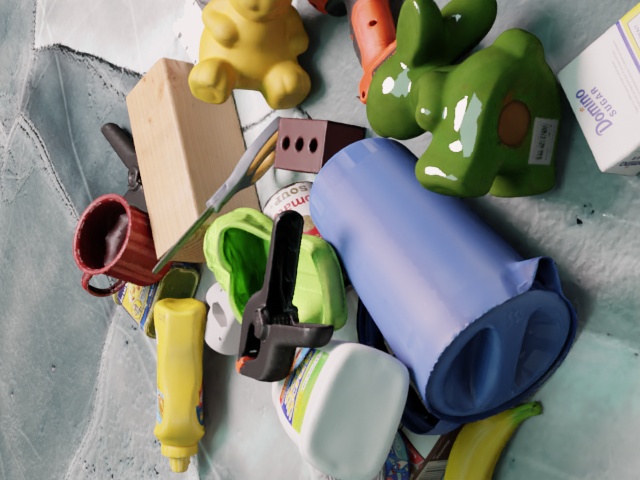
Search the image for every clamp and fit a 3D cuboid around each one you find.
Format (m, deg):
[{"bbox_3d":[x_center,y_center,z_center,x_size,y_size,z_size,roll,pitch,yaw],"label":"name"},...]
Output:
[{"bbox_3d":[-0.221,-0.084,1.322,0.210,0.036,0.164,-14,76,48],"label":"clamp"},{"bbox_3d":[-0.032,0.072,0.875,0.172,0.039,0.120,109,155,-44],"label":"clamp"}]

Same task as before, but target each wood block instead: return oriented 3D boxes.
[{"bbox_3d":[-0.141,-0.086,1.184,0.090,0.090,0.206,-36,60,43],"label":"wood block"}]

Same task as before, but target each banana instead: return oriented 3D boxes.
[{"bbox_3d":[0.129,0.220,0.869,0.070,0.037,0.198,15,98,51],"label":"banana"}]

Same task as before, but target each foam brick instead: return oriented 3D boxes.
[{"bbox_3d":[-0.001,-0.091,1.044,0.078,0.051,0.053,10,94,51],"label":"foam brick"}]

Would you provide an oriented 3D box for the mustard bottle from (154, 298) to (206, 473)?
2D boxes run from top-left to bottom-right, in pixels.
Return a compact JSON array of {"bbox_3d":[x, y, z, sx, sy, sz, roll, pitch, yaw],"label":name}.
[{"bbox_3d":[-0.156,0.165,1.191,0.096,0.058,0.191,-148,59,-78],"label":"mustard bottle"}]

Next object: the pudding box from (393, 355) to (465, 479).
[{"bbox_3d":[0.084,0.153,0.929,0.090,0.039,0.114,52,124,39],"label":"pudding box"}]

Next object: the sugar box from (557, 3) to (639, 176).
[{"bbox_3d":[0.254,-0.130,0.743,0.177,0.048,0.093,-43,55,44],"label":"sugar box"}]

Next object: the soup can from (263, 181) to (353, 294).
[{"bbox_3d":[-0.007,0.001,1.029,0.069,0.068,0.102,-54,50,33],"label":"soup can"}]

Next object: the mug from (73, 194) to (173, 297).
[{"bbox_3d":[-0.222,0.014,1.196,0.093,0.081,0.117,37,98,40],"label":"mug"}]

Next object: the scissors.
[{"bbox_3d":[-0.096,-0.042,1.092,0.016,0.096,0.202,39,90,8],"label":"scissors"}]

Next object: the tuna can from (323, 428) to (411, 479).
[{"bbox_3d":[0.040,0.194,0.922,0.086,0.033,0.086,-1,88,54],"label":"tuna can"}]

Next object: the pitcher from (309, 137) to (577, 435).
[{"bbox_3d":[0.082,0.030,0.877,0.149,0.145,0.243,-30,47,-6],"label":"pitcher"}]

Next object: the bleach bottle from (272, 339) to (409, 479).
[{"bbox_3d":[0.000,0.134,0.897,0.251,0.068,0.102,163,129,-76],"label":"bleach bottle"}]

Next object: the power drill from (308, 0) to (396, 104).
[{"bbox_3d":[0.066,-0.228,0.973,0.185,0.057,0.188,-46,51,43],"label":"power drill"}]

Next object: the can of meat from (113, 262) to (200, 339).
[{"bbox_3d":[-0.193,0.055,1.262,0.084,0.057,0.102,41,117,43],"label":"can of meat"}]
